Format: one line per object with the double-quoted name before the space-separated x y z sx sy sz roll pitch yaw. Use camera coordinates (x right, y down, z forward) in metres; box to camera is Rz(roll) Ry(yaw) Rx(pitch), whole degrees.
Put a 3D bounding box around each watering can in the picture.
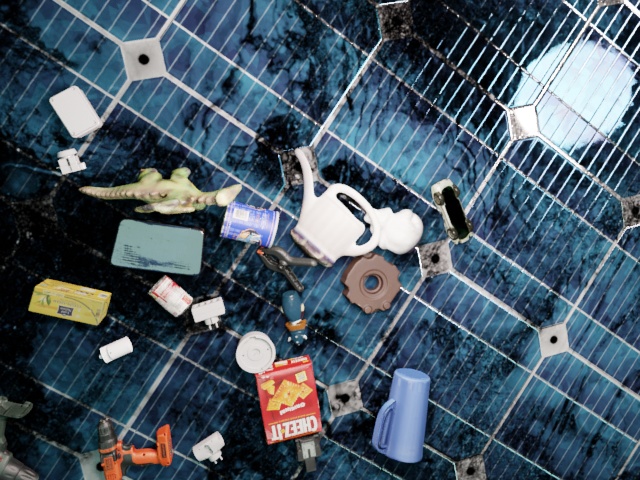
"watering can" 0.004 -0.072 1.435 0.347 0.104 0.224 42 90 -1

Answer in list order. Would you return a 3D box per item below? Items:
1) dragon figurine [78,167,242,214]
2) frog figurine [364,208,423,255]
"dragon figurine" -0.403 -0.111 1.282 0.411 0.245 0.121 -5 103 -12
"frog figurine" 0.210 -0.038 1.469 0.136 0.125 0.158 -43 115 16
